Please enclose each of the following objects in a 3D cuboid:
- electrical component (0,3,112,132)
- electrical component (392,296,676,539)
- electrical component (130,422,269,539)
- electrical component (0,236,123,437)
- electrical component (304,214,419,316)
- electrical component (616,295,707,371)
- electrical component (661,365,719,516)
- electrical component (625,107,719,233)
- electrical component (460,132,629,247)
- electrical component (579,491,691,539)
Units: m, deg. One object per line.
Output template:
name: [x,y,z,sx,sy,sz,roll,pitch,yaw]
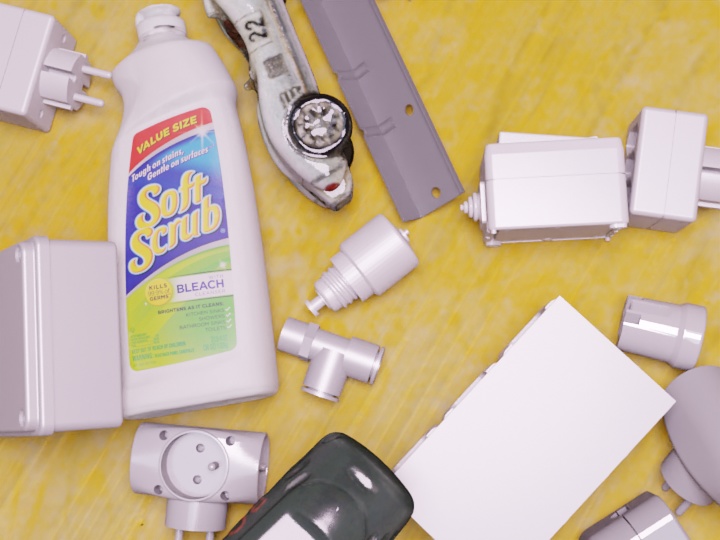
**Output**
electrical component: [-0.196,-0.123,0.684,0.077,0.047,0.065,14,84,4]
electrical component: [0.096,0.101,0.634,0.089,0.061,0.150,43,87,7]
electrical component: [-0.098,0.135,0.650,0.077,0.044,0.079,4,84,4]
electrical component: [-0.186,0.042,0.631,0.056,0.109,0.108,1,82,-35]
electrical component: [0.000,0.000,0.662,0.078,0.040,0.040,-38,83,-1]
electrical component: [0.181,0.037,0.649,0.046,0.040,0.040,13,84,10]
electrical component: [0.203,0.110,0.628,0.043,0.077,0.079,11,126,-25]
electrical component: [0.202,-0.058,0.654,0.077,0.047,0.065,8,84,4]
electrical component: [0.108,-0.049,0.651,0.096,0.061,0.061,-3,83,3]
electrical component: [0.172,0.185,0.624,0.059,0.053,0.095,-32,83,-1]
